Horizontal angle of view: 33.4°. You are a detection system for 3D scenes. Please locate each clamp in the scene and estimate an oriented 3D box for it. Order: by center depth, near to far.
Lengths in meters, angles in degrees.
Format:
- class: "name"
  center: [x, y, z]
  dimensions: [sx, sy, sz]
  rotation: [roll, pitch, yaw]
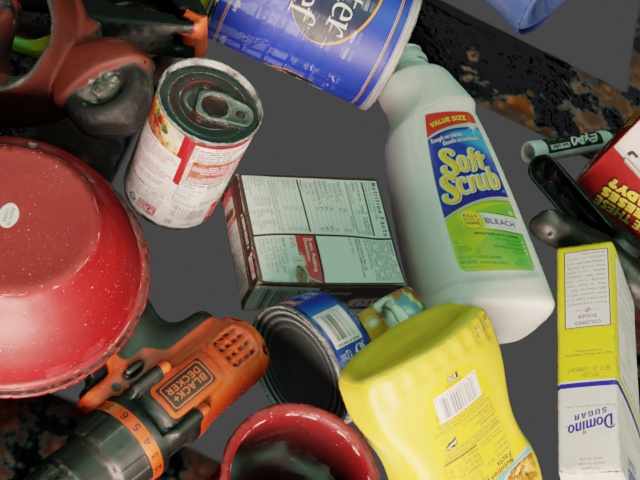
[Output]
- class: "clamp"
  center: [-0.166, -0.172, 0.741]
  dimensions: [0.210, 0.036, 0.164]
  rotation: [34, 51, 30]
- class: "clamp"
  center: [0.223, 0.002, 0.830]
  dimensions: [0.171, 0.039, 0.120]
  rotation: [36, 34, -19]

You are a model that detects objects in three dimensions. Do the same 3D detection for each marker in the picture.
- class: "marker"
  center: [0.222, -0.081, 0.909]
  dimensions: [0.120, 0.020, 0.020]
  rotation: [-11, 64, -31]

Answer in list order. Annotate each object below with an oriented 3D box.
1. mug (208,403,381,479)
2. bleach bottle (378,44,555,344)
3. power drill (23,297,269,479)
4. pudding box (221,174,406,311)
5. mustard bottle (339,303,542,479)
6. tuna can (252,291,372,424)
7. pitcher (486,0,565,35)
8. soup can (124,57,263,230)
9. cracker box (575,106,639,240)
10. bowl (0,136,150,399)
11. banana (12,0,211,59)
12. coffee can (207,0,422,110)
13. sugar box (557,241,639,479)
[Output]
- class: "mug"
  center: [-0.033, 0.152, 0.592]
  dimensions: [0.117, 0.082, 0.093]
  rotation: [-13, 65, -31]
- class: "bleach bottle"
  center: [0.089, -0.045, 0.796]
  dimensions: [0.102, 0.068, 0.251]
  rotation: [3, 55, -27]
- class: "power drill"
  center: [-0.147, 0.060, 0.620]
  dimensions: [0.188, 0.057, 0.184]
  rotation: [47, 52, 8]
- class: "pudding box"
  center: [-0.005, 0.001, 0.736]
  dimensions: [0.113, 0.039, 0.090]
  rotation: [2, 58, -26]
- class: "mustard bottle"
  center: [0.084, 0.140, 0.630]
  dimensions: [0.096, 0.058, 0.191]
  rotation: [-31, 108, -29]
- class: "tuna can"
  center: [-0.003, 0.075, 0.656]
  dimensions: [0.033, 0.086, 0.086]
  rotation: [-23, 70, -37]
- class: "pitcher"
  center: [0.139, -0.311, 0.949]
  dimensions: [0.243, 0.149, 0.144]
  rotation: [45, 53, 12]
- class: "soup can"
  center: [-0.085, -0.060, 0.698]
  dimensions: [0.068, 0.102, 0.068]
  rotation: [12, 54, -17]
- class: "cracker box"
  center: [0.318, -0.058, 0.812]
  dimensions: [0.164, 0.214, 0.072]
  rotation: [41, 49, 5]
- class: "bowl"
  center: [-0.168, 0.001, 0.577]
  dimensions: [0.162, 0.055, 0.162]
  rotation: [9, 60, -15]
- class: "banana"
  center: [-0.133, -0.166, 0.789]
  dimensions: [0.070, 0.037, 0.197]
  rotation: [48, 52, 10]
- class: "coffee can"
  center: [-0.007, -0.173, 0.810]
  dimensions: [0.140, 0.103, 0.102]
  rotation: [23, 52, -9]
- class: "sugar box"
  center: [0.190, 0.099, 0.727]
  dimensions: [0.048, 0.093, 0.176]
  rotation: [-7, 50, 24]
